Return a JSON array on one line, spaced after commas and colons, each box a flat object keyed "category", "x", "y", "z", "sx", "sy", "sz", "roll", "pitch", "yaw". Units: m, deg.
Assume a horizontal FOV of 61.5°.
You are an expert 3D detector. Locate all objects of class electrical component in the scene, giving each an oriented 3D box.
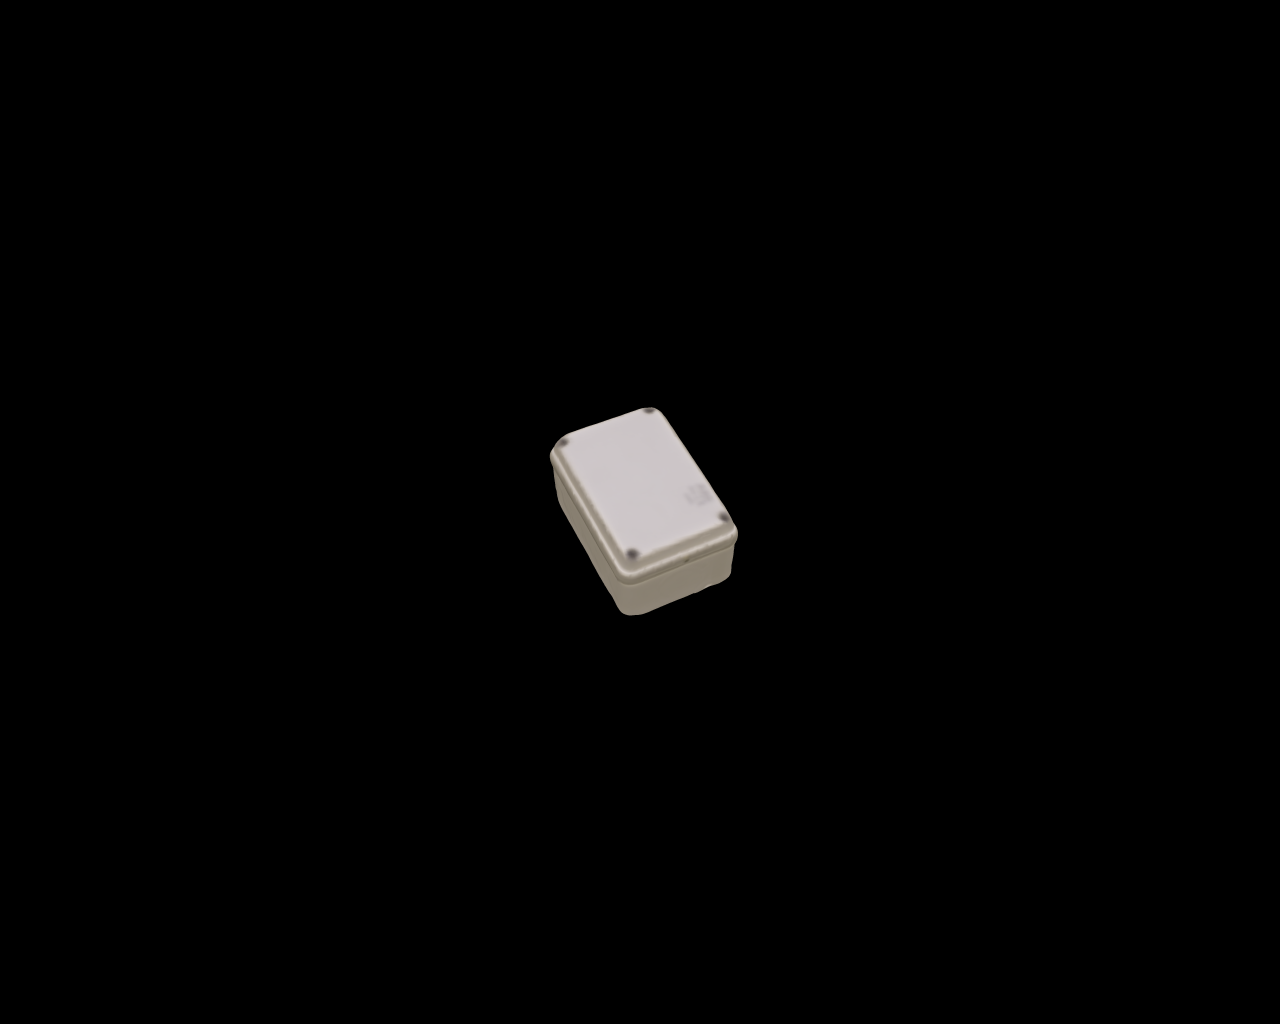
[{"category": "electrical component", "x": 0.001, "y": -0.003, "z": 0.650, "sx": 0.078, "sy": 0.113, "sz": 0.057, "roll": -21, "pitch": -36, "yaw": -16}]
